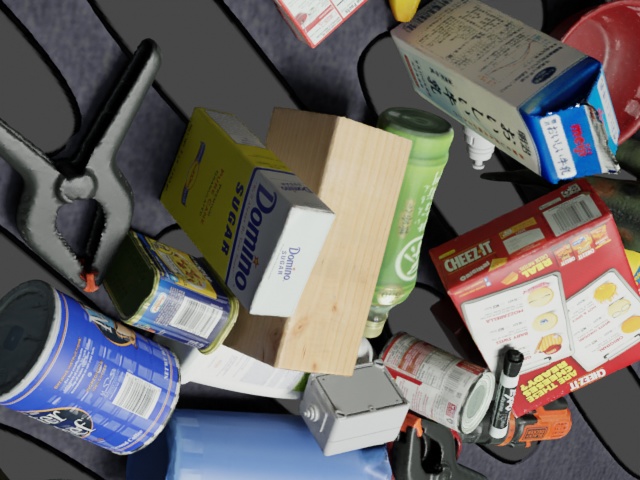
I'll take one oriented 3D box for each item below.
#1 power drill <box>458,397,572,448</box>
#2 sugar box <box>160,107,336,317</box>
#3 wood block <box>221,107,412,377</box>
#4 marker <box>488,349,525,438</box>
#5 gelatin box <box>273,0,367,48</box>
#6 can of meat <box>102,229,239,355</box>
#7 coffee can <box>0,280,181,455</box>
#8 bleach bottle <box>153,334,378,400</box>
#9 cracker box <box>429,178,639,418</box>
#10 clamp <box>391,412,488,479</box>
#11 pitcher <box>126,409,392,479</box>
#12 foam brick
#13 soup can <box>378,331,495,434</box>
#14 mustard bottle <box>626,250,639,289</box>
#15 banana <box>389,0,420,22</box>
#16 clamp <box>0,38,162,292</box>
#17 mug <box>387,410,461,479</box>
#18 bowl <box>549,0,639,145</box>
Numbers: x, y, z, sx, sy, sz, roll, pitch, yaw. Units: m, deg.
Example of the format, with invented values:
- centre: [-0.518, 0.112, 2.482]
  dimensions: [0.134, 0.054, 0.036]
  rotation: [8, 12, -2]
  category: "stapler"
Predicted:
- centre: [0.235, 0.152, 1.207]
  dimensions: [0.184, 0.057, 0.188]
  rotation: [3, 119, -34]
  category: "power drill"
- centre: [-0.062, -0.025, 0.834]
  dimensions: [0.048, 0.176, 0.093]
  rotation: [8, 114, -35]
  category: "sugar box"
- centre: [-0.005, 0.001, 0.897]
  dimensions: [0.090, 0.091, 0.206]
  rotation: [13, 92, -42]
  category: "wood block"
- centre: [0.182, 0.150, 1.045]
  dimensions: [0.020, 0.020, 0.121]
  rotation: [-18, 136, -21]
  category: "marker"
- centre: [-0.006, -0.209, 0.850]
  dimensions: [0.073, 0.030, 0.089]
  rotation: [-43, 131, -2]
  category: "gelatin box"
- centre: [-0.128, 0.041, 0.888]
  dimensions: [0.083, 0.102, 0.057]
  rotation: [26, 103, -37]
  category: "can of meat"
- centre: [-0.200, 0.108, 0.885]
  dimensions: [0.103, 0.103, 0.140]
  rotation: [-50, 131, 5]
  category: "coffee can"
- centre: [-0.033, 0.112, 1.016]
  dimensions: [0.250, 0.068, 0.103]
  rotation: [25, 105, -42]
  category: "bleach bottle"
- centre: [0.221, 0.060, 1.040]
  dimensions: [0.164, 0.072, 0.213]
  rotation: [-26, 131, 7]
  category: "cracker box"
- centre: [0.109, 0.247, 1.076]
  dimensions: [0.120, 0.039, 0.171]
  rotation: [-55, 128, -28]
  category: "clamp"
- centre: [-0.065, 0.234, 1.041]
  dimensions: [0.242, 0.145, 0.149]
  rotation: [13, 99, -32]
  category: "pitcher"
- centre: [0.161, 0.092, 1.126]
  dimensions: [0.053, 0.051, 0.078]
  rotation: [-37, 130, -4]
  category: "foam brick"
- centre: [0.112, 0.140, 1.049]
  dimensions: [0.068, 0.102, 0.068]
  rotation: [-37, 139, -42]
  category: "soup can"
- centre: [0.336, 0.037, 1.167]
  dimensions: [0.191, 0.058, 0.096]
  rotation: [27, 94, -51]
  category: "mustard bottle"
- centre: [0.045, -0.262, 0.845]
  dimensions: [0.069, 0.037, 0.197]
  rotation: [-37, 131, 5]
  category: "banana"
- centre: [-0.203, -0.050, 0.827]
  dimensions: [0.164, 0.036, 0.210]
  rotation: [-9, 123, -25]
  category: "clamp"
- centre: [0.104, 0.219, 1.146]
  dimensions: [0.117, 0.093, 0.081]
  rotation: [21, 101, -28]
  category: "mug"
- centre: [0.257, -0.161, 1.021]
  dimensions: [0.161, 0.055, 0.162]
  rotation: [-15, 125, -23]
  category: "bowl"
